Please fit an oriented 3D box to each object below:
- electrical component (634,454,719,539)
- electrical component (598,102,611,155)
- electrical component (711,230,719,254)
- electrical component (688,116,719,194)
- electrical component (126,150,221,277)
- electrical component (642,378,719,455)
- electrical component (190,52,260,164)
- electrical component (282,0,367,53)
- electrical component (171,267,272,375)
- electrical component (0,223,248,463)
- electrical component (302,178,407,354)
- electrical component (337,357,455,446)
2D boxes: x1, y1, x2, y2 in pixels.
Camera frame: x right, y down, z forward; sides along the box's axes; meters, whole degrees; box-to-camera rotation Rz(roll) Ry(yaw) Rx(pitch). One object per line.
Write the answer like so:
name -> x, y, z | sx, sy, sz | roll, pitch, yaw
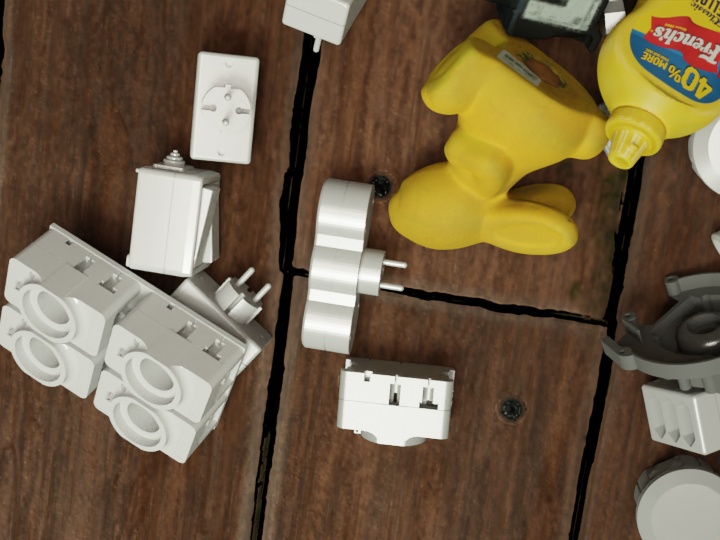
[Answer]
electrical component -> 0.259, 0.190, 0.857 | 0.080, 0.051, 0.080 | 1, 99, 7
electrical component -> 0.209, -0.116, 0.819 | 0.081, 0.043, 0.043 | -28, 95, 10
electrical component -> 0.310, -0.028, 0.823 | 0.065, 0.044, 0.044 | -35, 93, 6
electrical component -> 0.288, -0.094, 0.809 | 0.080, 0.051, 0.080 | 1, 99, 7
electrical component -> -0.144, -0.047, 0.863 | 0.061, 0.061, 0.096 | 9, 100, 5
electrical component -> 0.274, 0.105, 0.840 | 0.077, 0.066, 0.047 | -15, 97, -20
electrical component -> -0.105, -0.125, 0.834 | 0.047, 0.075, 0.083 | 4, 100, -10
electrical component -> -0.024, -0.202, 0.823 | 0.047, 0.083, 0.075 | 22, 139, 3
electrical component -> -0.105, 0.031, 0.878 | 0.083, 0.047, 0.075 | 44, 102, -1
electrical component -> -0.194, 0.062, 0.854 | 0.186, 0.060, 0.105 | 31, 132, 7
electrical component -> 0.000, 0.000, 0.858 | 0.074, 0.052, 0.138 | 9, 100, 5
electrical component -> 0.029, 0.107, 0.872 | 0.089, 0.050, 0.055 | 5, 99, 6
